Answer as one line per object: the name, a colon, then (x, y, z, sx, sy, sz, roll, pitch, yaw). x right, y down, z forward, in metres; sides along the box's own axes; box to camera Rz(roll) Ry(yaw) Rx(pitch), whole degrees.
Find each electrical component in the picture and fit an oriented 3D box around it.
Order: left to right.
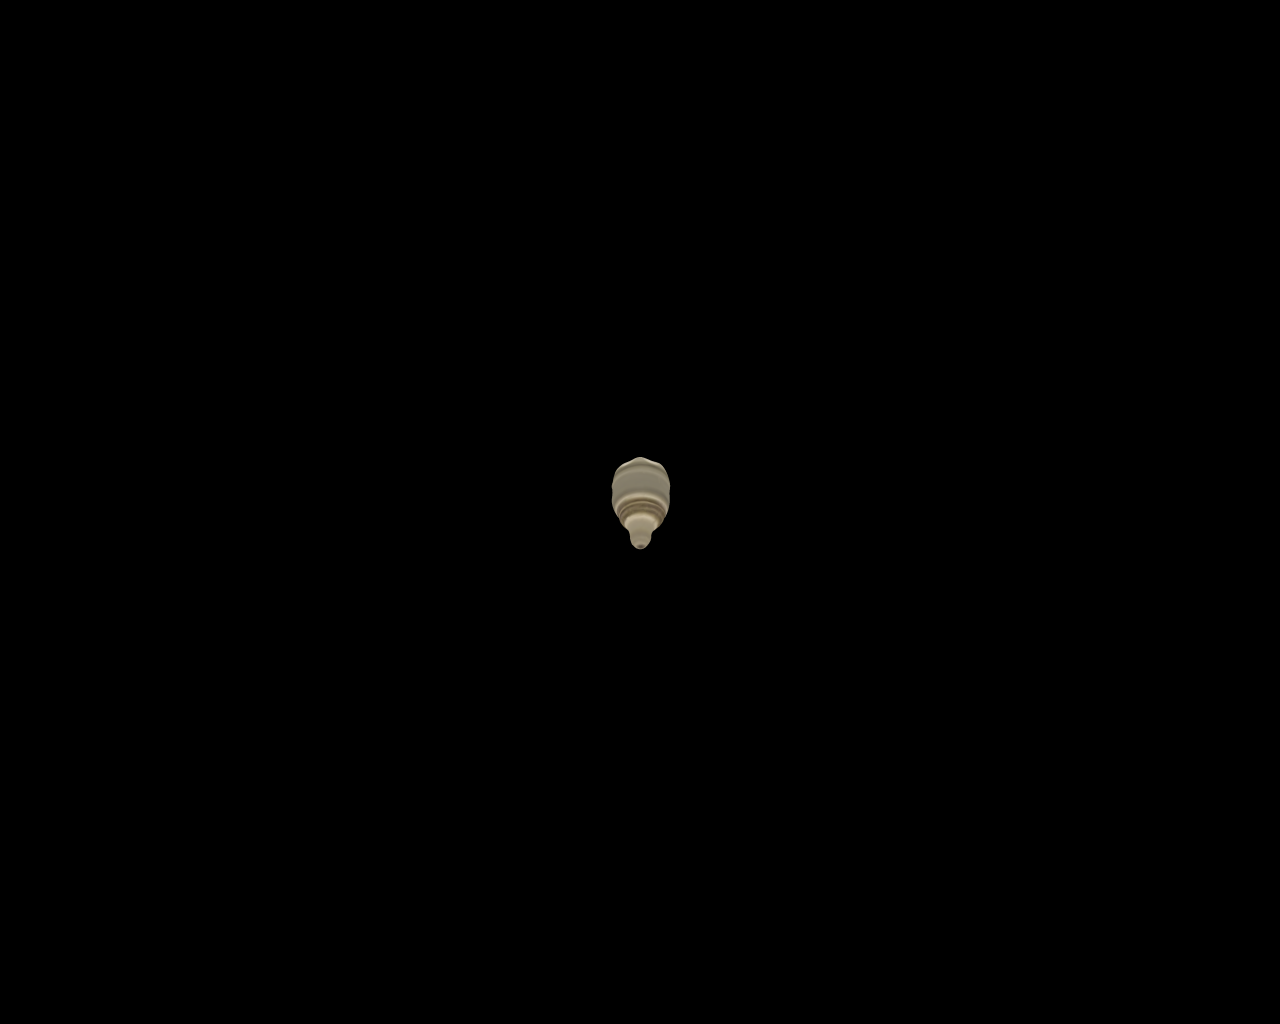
electrical component: (0.001, -0.003, 0.650, 0.035, 0.061, 0.035, 0, -40, 0)
